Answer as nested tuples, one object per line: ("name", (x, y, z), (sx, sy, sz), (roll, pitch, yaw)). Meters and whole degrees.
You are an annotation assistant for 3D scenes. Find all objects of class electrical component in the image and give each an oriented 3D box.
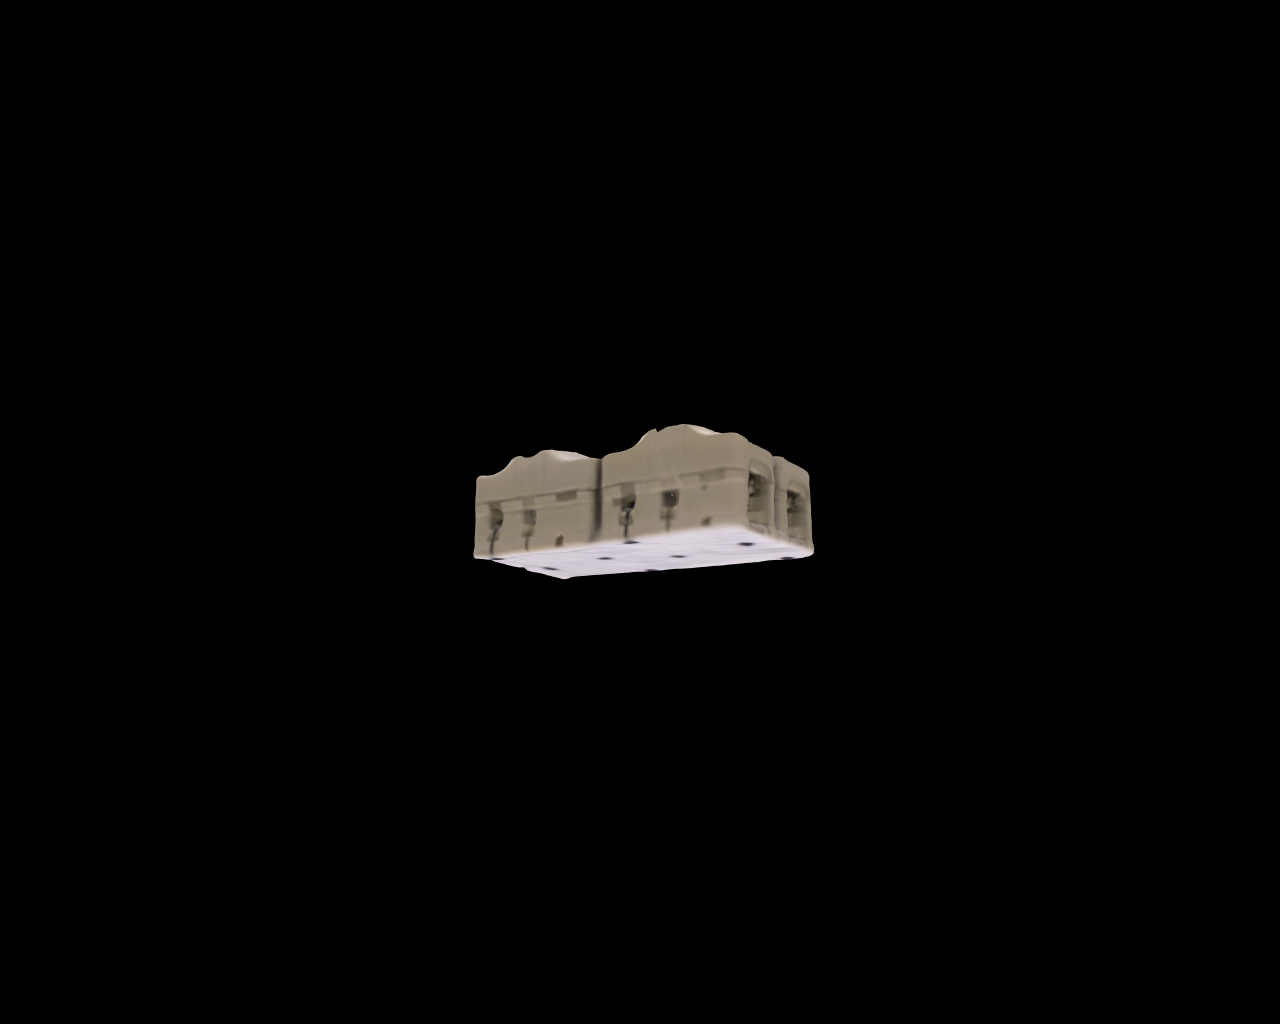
("electrical component", (0.001, -0.003, 0.650), (0.186, 0.060, 0.105), (-7, -14, 30))
